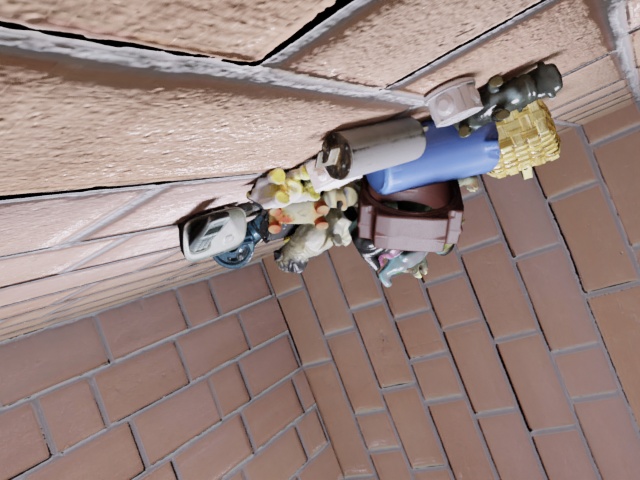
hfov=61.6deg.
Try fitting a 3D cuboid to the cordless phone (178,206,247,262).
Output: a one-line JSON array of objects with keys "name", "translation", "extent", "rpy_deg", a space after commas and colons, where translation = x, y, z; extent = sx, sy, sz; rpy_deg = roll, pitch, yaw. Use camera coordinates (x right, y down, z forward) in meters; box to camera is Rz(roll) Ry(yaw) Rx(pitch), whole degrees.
[{"name": "cordless phone", "translation": [-0.197, -0.031, 1.071], "extent": [0.146, 0.088, 0.184], "rpy_deg": [-19, 173, -34]}]

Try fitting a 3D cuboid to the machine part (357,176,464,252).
[{"name": "machine part", "translation": [0.176, -0.068, 1.066], "extent": [0.202, 0.087, 0.201], "rpy_deg": [5, -145, 4]}]

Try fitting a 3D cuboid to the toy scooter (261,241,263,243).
[{"name": "toy scooter", "translation": [-0.140, -0.034, 1.584], "extent": [0.184, 0.075, 0.135], "rpy_deg": [-17, 176, -27]}]

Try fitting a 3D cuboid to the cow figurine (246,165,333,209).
[{"name": "cow figurine", "translation": [-0.051, -0.095, 1.002], "extent": [0.167, 0.068, 0.098], "rpy_deg": [-14, 179, -45]}]

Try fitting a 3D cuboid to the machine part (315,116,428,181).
[{"name": "machine part", "translation": [0.089, -0.149, 0.870], "extent": [0.243, 0.079, 0.079], "rpy_deg": [-21, 178, -34]}]

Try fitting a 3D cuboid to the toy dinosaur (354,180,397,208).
[{"name": "toy dinosaur", "translation": [0.160, -0.113, 1.397], "extent": [0.471, 0.105, 0.198], "rpy_deg": [0, 167, -28]}]

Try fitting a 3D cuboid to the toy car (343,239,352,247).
[{"name": "toy car", "translation": [0.069, -0.069, 1.495], "extent": [0.056, 0.073, 0.202], "rpy_deg": [-43, -156, 40]}]

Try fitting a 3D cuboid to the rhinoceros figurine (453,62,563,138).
[{"name": "rhinoceros figurine", "translation": [0.312, -0.235, 0.913], "extent": [0.190, 0.073, 0.112], "rpy_deg": [-22, 176, 34]}]

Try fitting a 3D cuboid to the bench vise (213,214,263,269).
[{"name": "bench vise", "translation": [-0.190, -0.005, 1.315], "extent": [0.224, 0.128, 0.240], "rpy_deg": [-24, -179, 13]}]

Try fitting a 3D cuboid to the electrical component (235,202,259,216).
[{"name": "electrical component", "translation": [-0.174, -0.065, 1.191], "extent": [0.094, 0.021, 0.063], "rpy_deg": [-19, 177, -17]}]

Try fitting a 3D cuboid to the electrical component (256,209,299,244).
[{"name": "electrical component", "translation": [-0.074, -0.062, 1.220], "extent": [0.115, 0.058, 0.134], "rpy_deg": [-22, 154, -36]}]

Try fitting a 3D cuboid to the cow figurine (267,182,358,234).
[{"name": "cow figurine", "translation": [-0.016, -0.085, 1.112], "extent": [0.195, 0.127, 0.085], "rpy_deg": [-7, 138, -7]}]

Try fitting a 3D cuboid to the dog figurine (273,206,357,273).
[{"name": "dog figurine", "translation": [-0.006, -0.006, 1.256], "extent": [0.172, 0.121, 0.190], "rpy_deg": [-14, 163, -46]}]

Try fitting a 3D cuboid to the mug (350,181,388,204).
[{"name": "mug", "translation": [0.120, -0.125, 1.207], "extent": [0.109, 0.107, 0.081], "rpy_deg": [17, 160, -12]}]

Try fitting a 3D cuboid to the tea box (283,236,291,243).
[{"name": "tea box", "translation": [-0.035, -0.040, 1.458], "extent": [0.098, 0.068, 0.170], "rpy_deg": [-20, -148, 22]}]

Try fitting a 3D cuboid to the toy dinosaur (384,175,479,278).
[{"name": "toy dinosaur", "translation": [0.242, -0.115, 1.221], "extent": [0.192, 0.404, 0.131], "rpy_deg": [-6, -146, -22]}]

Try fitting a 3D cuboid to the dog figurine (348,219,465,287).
[{"name": "dog figurine", "translation": [0.193, -0.016, 1.145], "extent": [0.219, 0.191, 0.109], "rpy_deg": [-34, -150, 10]}]
